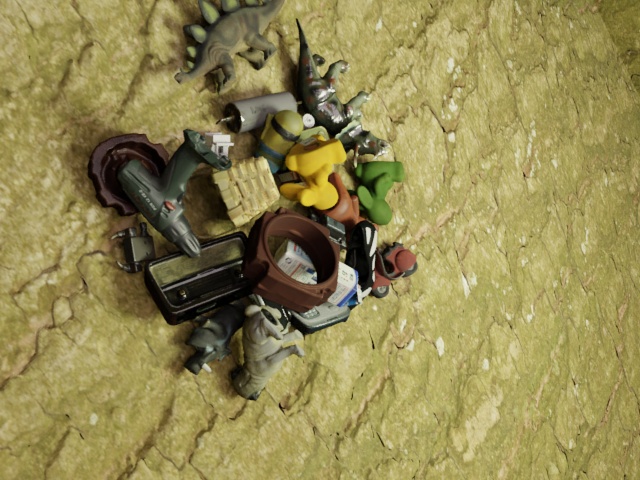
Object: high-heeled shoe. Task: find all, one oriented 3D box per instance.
[{"bbox_3d":[0.087,0.073,1.362,0.145,0.086,0.248,29,79,-67],"label":"high-heeled shoe"}]

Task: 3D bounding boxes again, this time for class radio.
[{"bbox_3d":[-0.243,0.080,1.145,0.229,0.073,0.131,-21,70,-26],"label":"radio"}]

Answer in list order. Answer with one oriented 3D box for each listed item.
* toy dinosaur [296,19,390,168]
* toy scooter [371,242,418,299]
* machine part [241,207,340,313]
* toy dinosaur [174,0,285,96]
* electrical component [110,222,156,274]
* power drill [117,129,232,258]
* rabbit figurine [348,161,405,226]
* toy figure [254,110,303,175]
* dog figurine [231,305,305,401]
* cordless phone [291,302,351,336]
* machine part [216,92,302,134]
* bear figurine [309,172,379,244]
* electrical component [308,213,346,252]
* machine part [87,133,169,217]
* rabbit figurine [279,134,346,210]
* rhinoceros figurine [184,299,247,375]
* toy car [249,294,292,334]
[{"bbox_3d":[0.016,-0.363,1.412,0.404,0.131,0.192,46,60,-15],"label":"toy dinosaur"},{"bbox_3d":[0.189,0.063,1.495,0.184,0.075,0.135,-36,104,-28],"label":"toy scooter"},{"bbox_3d":[-0.058,0.040,1.161,0.201,0.087,0.201,27,45,-21],"label":"machine part"},{"bbox_3d":[-0.194,-0.500,1.287,0.198,0.105,0.471,52,54,-14],"label":"toy dinosaur"},{"bbox_3d":[-0.387,0.018,1.116,0.078,0.045,0.102,-21,99,-63],"label":"electrical component"},{"bbox_3d":[-0.269,-0.100,1.069,0.232,0.207,0.086,44,22,-11],"label":"power drill"},{"bbox_3d":[0.154,-0.126,1.465,0.159,0.121,0.170,3,79,-28],"label":"rabbit figurine"},{"bbox_3d":[-0.101,-0.223,1.280,0.082,0.089,0.180,20,105,-44],"label":"toy figure"},{"bbox_3d":[-0.150,0.248,1.183,0.190,0.121,0.172,-41,96,9],"label":"dog figurine"},{"bbox_3d":[-0.020,0.137,1.341,0.146,0.089,0.184,-14,76,-36],"label":"cordless phone"},{"bbox_3d":[-0.143,-0.312,1.309,0.243,0.079,0.079,-22,96,-36],"label":"machine part"},{"bbox_3d":[0.064,-0.065,1.413,0.195,0.120,0.132,38,16,-53],"label":"bear figurine"},{"bbox_3d":[-0.003,-0.004,1.328,0.115,0.134,0.058,24,41,-30],"label":"electrical component"},{"bbox_3d":[-0.393,-0.135,1.124,0.179,0.056,0.179,5,80,-33],"label":"machine part"},{"bbox_3d":[-0.008,-0.140,1.257,0.162,0.122,0.173,-41,132,-29],"label":"rabbit figurine"},{"bbox_3d":[-0.231,0.208,1.186,0.190,0.073,0.112,-50,122,-31],"label":"rhinoceros figurine"},{"bbox_3d":[-0.129,0.138,1.267,0.073,0.056,0.201,-37,107,-50],"label":"toy car"}]
